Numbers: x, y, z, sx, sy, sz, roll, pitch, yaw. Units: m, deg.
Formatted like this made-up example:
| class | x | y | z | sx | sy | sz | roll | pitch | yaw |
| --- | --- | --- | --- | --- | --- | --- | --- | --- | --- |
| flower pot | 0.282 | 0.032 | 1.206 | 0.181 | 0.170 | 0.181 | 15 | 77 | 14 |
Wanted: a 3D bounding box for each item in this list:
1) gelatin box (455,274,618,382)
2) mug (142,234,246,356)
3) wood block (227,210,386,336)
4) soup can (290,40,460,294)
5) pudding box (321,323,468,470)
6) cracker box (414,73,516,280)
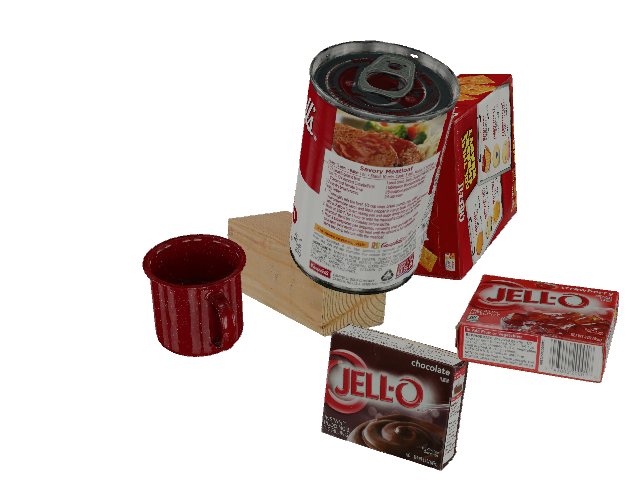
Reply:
| class | x | y | z | sx | sy | sz | roll | pitch | yaw |
| --- | --- | --- | --- | --- | --- | --- | --- | --- | --- |
| gelatin box | 0.135 | 0.052 | 0.662 | 0.089 | 0.030 | 0.073 | 8 | 25 | 19 |
| mug | -0.106 | 0.057 | 0.966 | 0.093 | 0.081 | 0.117 | -18 | 35 | -28 |
| wood block | -0.020 | 0.034 | 1.264 | 0.090 | 0.090 | 0.206 | -8 | 19 | -35 |
| soup can | 0.023 | -0.033 | 0.505 | 0.068 | 0.102 | 0.068 | 5 | 38 | -4 |
| pudding box | 0.060 | 0.125 | 0.869 | 0.114 | 0.090 | 0.039 | 12 | 17 | 24 |
| cracker box | 0.146 | -0.074 | 1.124 | 0.072 | 0.164 | 0.213 | 4 | 22 | 25 |
